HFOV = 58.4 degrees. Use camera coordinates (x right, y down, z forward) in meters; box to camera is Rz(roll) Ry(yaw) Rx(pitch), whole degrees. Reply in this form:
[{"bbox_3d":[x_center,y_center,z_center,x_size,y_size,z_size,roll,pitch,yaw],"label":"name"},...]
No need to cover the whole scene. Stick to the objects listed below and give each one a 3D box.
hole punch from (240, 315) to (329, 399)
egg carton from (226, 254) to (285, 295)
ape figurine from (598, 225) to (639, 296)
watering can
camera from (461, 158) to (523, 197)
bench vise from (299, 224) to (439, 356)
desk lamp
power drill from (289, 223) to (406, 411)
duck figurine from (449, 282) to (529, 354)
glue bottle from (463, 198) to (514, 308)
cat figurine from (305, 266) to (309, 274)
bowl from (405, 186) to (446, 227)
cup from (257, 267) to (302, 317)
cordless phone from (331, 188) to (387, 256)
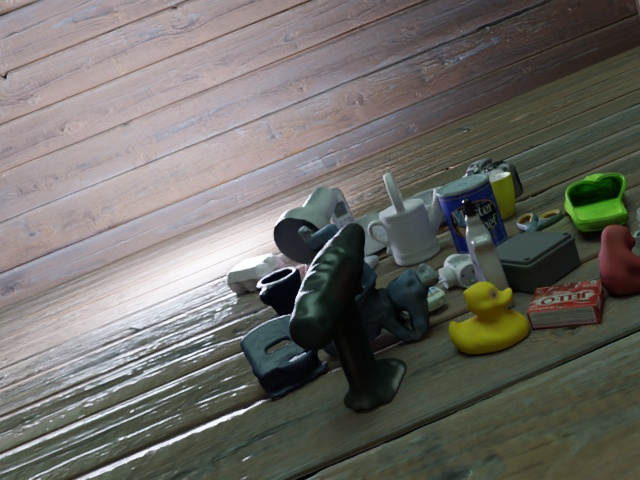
[{"bbox_3d":[-0.058,0.179,0.899,0.109,0.091,0.101,-26,14,-16],"label":"hole punch"},{"bbox_3d":[-0.167,0.088,1.485,0.150,0.069,0.107,-14,16,32],"label":"egg carton"},{"bbox_3d":[0.406,0.022,0.769,0.076,0.092,0.077,-24,13,-9],"label":"ape figurine"},{"bbox_3d":[0.184,-0.054,1.209,0.173,0.194,0.100,-24,13,-8],"label":"watering can"},{"bbox_3d":[0.436,-0.160,1.428,0.137,0.101,0.142,-32,16,-36],"label":"camera"},{"bbox_3d":[0.067,0.059,0.890,0.207,0.220,0.121,-22,13,-1],"label":"bench vise"},{"bbox_3d":[0.011,0.004,1.212,0.117,0.214,0.204,-14,16,32],"label":"desk lamp"},{"bbox_3d":[0.042,0.106,0.768,0.075,0.208,0.230,-15,15,27],"label":"power drill"},{"bbox_3d":[0.220,0.100,0.774,0.104,0.086,0.077,-19,14,12],"label":"duck figurine"},{"bbox_3d":[0.247,0.017,0.866,0.037,0.173,0.078,-21,13,5],"label":"glue bottle"},{"bbox_3d":[-0.028,0.014,1.450,0.067,0.118,0.127,-22,13,0],"label":"cat figurine"},{"bbox_3d":[0.274,-0.071,1.393,0.167,0.075,0.167,-21,13,5],"label":"bowl"},{"bbox_3d":[-0.075,0.120,1.153,0.091,0.095,0.118,-15,15,28],"label":"cup"},{"bbox_3d":[0.091,-0.050,1.361,0.148,0.185,0.094,-27,14,-21],"label":"cordless phone"}]
